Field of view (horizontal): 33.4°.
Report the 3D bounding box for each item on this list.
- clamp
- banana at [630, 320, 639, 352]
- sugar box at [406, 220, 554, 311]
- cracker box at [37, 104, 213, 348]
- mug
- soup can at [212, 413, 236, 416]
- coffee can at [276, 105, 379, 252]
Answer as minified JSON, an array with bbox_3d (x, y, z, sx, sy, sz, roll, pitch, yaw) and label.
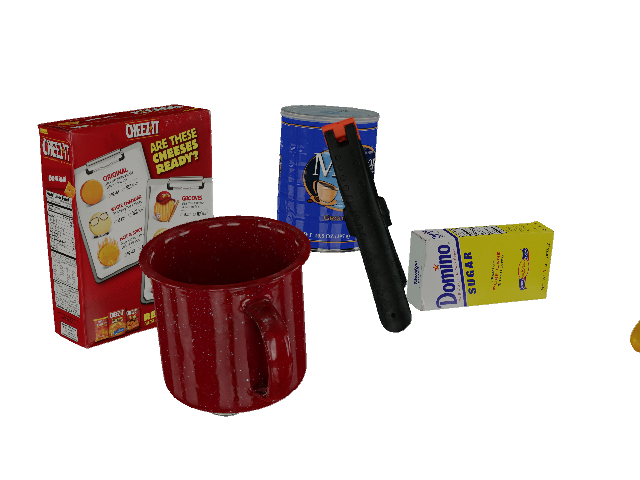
[{"bbox_3d":[0.040,-0.010,0.859,0.039,0.171,0.120,-21,21,2],"label":"clamp"},{"bbox_3d":[0.309,0.045,0.739,0.198,0.037,0.069,-3,34,2],"label":"banana"},{"bbox_3d":[0.194,0.031,1.298,0.176,0.093,0.048,-6,20,-22],"label":"sugar box"},{"bbox_3d":[-0.188,-0.019,1.062,0.163,0.214,0.072,-16,21,-42],"label":"cracker box"},{"bbox_3d":[-0.044,0.045,0.580,0.093,0.081,0.117,-15,27,-25],"label":"mug"},{"bbox_3d":[-0.095,0.140,1.154,0.068,0.068,0.102,0,16,9],"label":"soup can"},{"bbox_3d":[0.006,-0.067,1.123,0.103,0.140,0.103,3,13,-1],"label":"coffee can"}]
